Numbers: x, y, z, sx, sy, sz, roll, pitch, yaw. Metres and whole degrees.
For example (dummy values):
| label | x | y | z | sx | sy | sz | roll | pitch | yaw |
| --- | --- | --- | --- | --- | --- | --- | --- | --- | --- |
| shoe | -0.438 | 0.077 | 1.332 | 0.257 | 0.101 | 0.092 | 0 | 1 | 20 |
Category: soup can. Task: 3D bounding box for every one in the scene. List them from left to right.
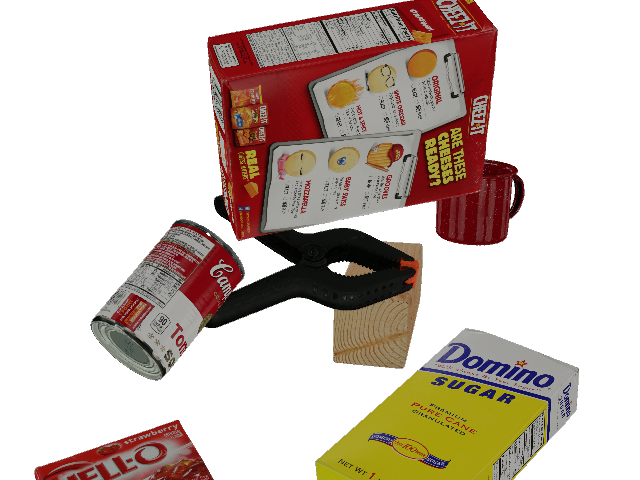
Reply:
| label | x | y | z | sx | sy | sz | roll | pitch | yaw |
| --- | --- | --- | --- | --- | --- | --- | --- | --- | --- |
| soup can | -0.113 | 0.043 | 0.788 | 0.068 | 0.102 | 0.068 | 29 | -28 | 17 |

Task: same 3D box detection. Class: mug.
| label | x | y | z | sx | sy | sz | roll | pitch | yaw |
| --- | --- | --- | --- | --- | --- | --- | --- | --- | --- |
| mug | 0.182 | -0.045 | 1.207 | 0.117 | 0.081 | 0.093 | -9 | 19 | -32 |

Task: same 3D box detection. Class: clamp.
| label | x | y | z | sx | sy | sz | roll | pitch | yaw |
| --- | --- | --- | --- | --- | --- | --- | --- | --- | --- |
| clamp | -0.014 | 0.031 | 1.005 | 0.210 | 0.164 | 0.036 | 10 | -44 | 3 |

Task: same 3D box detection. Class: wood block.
| label | x | y | z | sx | sy | sz | roll | pitch | yaw |
| --- | --- | --- | --- | --- | --- | --- | --- | --- | --- |
| wood block | 0.077 | 0.077 | 1.375 | 0.091 | 0.090 | 0.206 | 4 | 21 | 9 |

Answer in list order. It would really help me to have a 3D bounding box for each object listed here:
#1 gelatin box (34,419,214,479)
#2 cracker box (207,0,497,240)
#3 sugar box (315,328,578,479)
| label | x | y | z | sx | sy | sz | roll | pitch | yaw |
| --- | --- | --- | --- | --- | --- | --- | --- | --- | --- |
| gelatin box | -0.107 | 0.142 | 0.594 | 0.089 | 0.030 | 0.073 | -16 | 28 | -20 |
| cracker box | 0.023 | -0.098 | 0.849 | 0.213 | 0.164 | 0.072 | -12 | 45 | -10 |
| sugar box | 0.087 | 0.127 | 0.701 | 0.093 | 0.048 | 0.175 | 19 | 41 | 34 |
